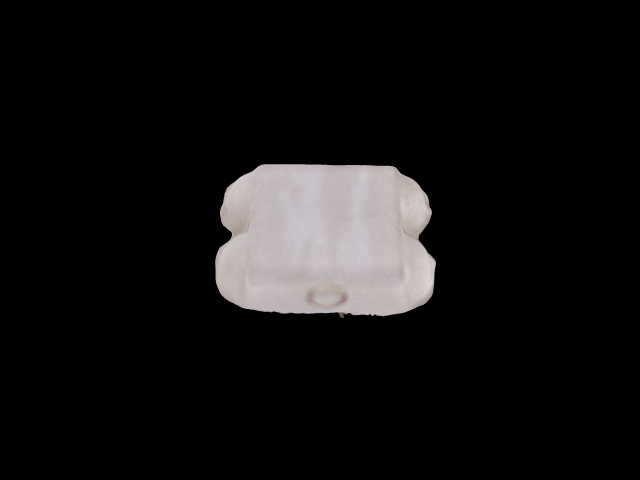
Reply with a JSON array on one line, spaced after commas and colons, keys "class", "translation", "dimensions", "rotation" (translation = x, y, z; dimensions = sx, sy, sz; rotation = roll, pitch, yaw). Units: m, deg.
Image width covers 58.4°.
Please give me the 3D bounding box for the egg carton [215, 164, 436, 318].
[{"class": "egg carton", "translation": [0.004, 0.001, 0.400], "dimensions": [0.150, 0.069, 0.107], "rotation": [0, 62, 0]}]
